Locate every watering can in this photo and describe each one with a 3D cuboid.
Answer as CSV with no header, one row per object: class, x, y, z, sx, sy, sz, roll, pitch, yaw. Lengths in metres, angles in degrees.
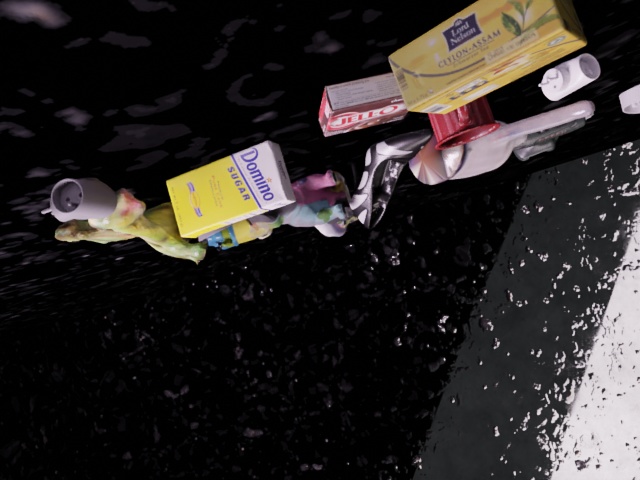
watering can,0.314,-0.187,0.985,0.226,0.104,0.344,-15,176,-28

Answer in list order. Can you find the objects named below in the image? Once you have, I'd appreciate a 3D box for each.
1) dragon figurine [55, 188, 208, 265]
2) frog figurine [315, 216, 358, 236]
dragon figurine,-0.321,-0.019,0.891,0.243,0.123,0.406,4,169,-22
frog figurine,0.004,-0.066,1.308,0.158,0.125,0.136,-10,148,44
